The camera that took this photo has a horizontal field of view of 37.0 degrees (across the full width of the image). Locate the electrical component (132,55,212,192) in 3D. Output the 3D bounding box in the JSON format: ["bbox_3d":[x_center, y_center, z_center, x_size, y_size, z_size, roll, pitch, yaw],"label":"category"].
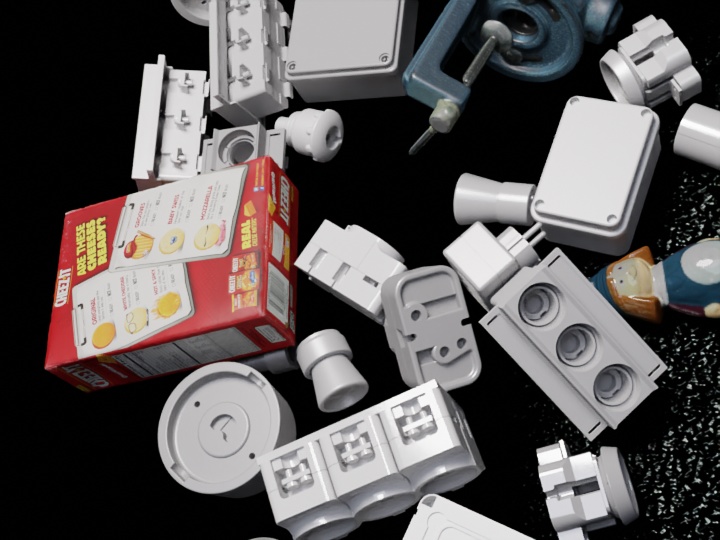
[{"bbox_3d":[-0.177,-0.130,1.023,0.063,0.078,0.121,2,68,-3],"label":"electrical component"}]

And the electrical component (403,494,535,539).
[{"bbox_3d":[0.088,0.221,0.786,0.113,0.057,0.078,20,77,26],"label":"electrical component"}]

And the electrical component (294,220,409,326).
[{"bbox_3d":[0.000,0.000,0.913,0.089,0.050,0.055,31,82,28],"label":"electrical component"}]

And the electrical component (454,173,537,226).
[{"bbox_3d":[0.116,-0.056,0.898,0.065,0.044,0.044,7,71,23],"label":"electrical component"}]

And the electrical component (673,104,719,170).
[{"bbox_3d":[0.296,-0.098,0.851,0.081,0.043,0.043,26,79,27],"label":"electrical component"}]

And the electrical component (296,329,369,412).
[{"bbox_3d":[-0.024,0.083,0.891,0.045,0.045,0.055,-31,61,6],"label":"electrical component"}]

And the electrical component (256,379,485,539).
[{"bbox_3d":[0.012,0.152,0.823,0.150,0.089,0.061,-25,62,9],"label":"electrical component"}]

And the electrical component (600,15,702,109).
[{"bbox_3d":[0.237,-0.166,0.893,0.057,0.058,0.078,-29,62,4],"label":"electrical component"}]

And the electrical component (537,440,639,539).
[{"bbox_3d":[0.167,0.161,0.782,0.057,0.058,0.078,-19,64,15],"label":"electrical component"}]

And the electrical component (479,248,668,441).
[{"bbox_3d":[0.155,0.054,0.799,0.079,0.063,0.121,-44,96,-1],"label":"electrical component"}]

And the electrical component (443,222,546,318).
[{"bbox_3d":[0.118,-0.009,0.856,0.076,0.083,0.047,-41,61,0],"label":"electrical component"}]

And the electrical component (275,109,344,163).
[{"bbox_3d":[-0.049,-0.127,0.989,0.062,0.048,0.048,17,75,32],"label":"electrical component"}]

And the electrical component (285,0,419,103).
[{"bbox_3d":[-0.007,-0.217,1.003,0.109,0.056,0.108,-1,68,20],"label":"electrical component"}]

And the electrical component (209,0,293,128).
[{"bbox_3d":[-0.104,-0.202,1.016,0.063,0.079,0.121,-16,64,24],"label":"electrical component"}]

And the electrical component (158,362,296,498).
[{"bbox_3d":[-0.105,0.136,0.889,0.108,0.060,0.108,-7,66,17],"label":"electrical component"}]

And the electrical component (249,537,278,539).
[{"bbox_3d":[-0.074,0.257,0.825,0.099,0.064,0.099,-7,66,17],"label":"electrical component"}]

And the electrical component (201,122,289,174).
[{"bbox_3d":[-0.102,-0.099,0.984,0.081,0.063,0.042,-5,65,18],"label":"electrical component"}]

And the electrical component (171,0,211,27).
[{"bbox_3d":[-0.144,-0.302,1.062,0.108,0.108,0.060,-30,55,6],"label":"electrical component"}]

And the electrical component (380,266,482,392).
[{"bbox_3d":[0.054,0.047,0.852,0.054,0.059,0.095,-15,92,-13],"label":"electrical component"}]

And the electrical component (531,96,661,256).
[{"bbox_3d":[0.192,-0.077,0.872,0.078,0.057,0.113,14,74,24],"label":"electrical component"}]
